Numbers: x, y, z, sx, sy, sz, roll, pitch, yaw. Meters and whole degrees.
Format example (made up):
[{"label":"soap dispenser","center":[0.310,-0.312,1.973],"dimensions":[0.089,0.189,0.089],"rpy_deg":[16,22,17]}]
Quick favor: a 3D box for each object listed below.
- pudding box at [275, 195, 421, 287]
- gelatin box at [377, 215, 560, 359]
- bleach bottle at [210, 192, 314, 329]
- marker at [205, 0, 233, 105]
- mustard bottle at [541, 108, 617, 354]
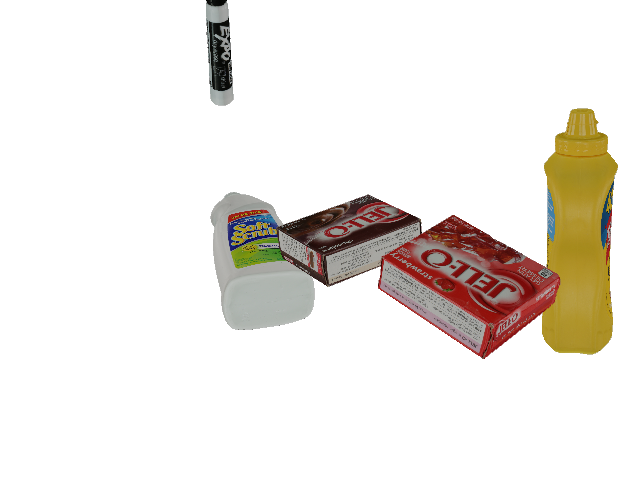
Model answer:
[{"label":"pudding box","center":[0.028,-0.002,1.024],"dimensions":[0.113,0.039,0.090],"rpy_deg":[-22,27,-24]},{"label":"gelatin box","center":[0.093,0.026,0.671],"dimensions":[0.089,0.030,0.073],"rpy_deg":[33,45,32]},{"label":"bleach bottle","center":[-0.083,0.008,1.213],"dimensions":[0.102,0.068,0.251],"rpy_deg":[-7,28,-14]},{"label":"marker","center":[-0.079,-0.158,0.826],"dimensions":[0.020,0.020,0.121],"rpy_deg":[1,-45,-1]},{"label":"mustard bottle","center":[0.210,-0.011,0.868],"dimensions":[0.058,0.192,0.096],"rpy_deg":[2,18,17]}]
